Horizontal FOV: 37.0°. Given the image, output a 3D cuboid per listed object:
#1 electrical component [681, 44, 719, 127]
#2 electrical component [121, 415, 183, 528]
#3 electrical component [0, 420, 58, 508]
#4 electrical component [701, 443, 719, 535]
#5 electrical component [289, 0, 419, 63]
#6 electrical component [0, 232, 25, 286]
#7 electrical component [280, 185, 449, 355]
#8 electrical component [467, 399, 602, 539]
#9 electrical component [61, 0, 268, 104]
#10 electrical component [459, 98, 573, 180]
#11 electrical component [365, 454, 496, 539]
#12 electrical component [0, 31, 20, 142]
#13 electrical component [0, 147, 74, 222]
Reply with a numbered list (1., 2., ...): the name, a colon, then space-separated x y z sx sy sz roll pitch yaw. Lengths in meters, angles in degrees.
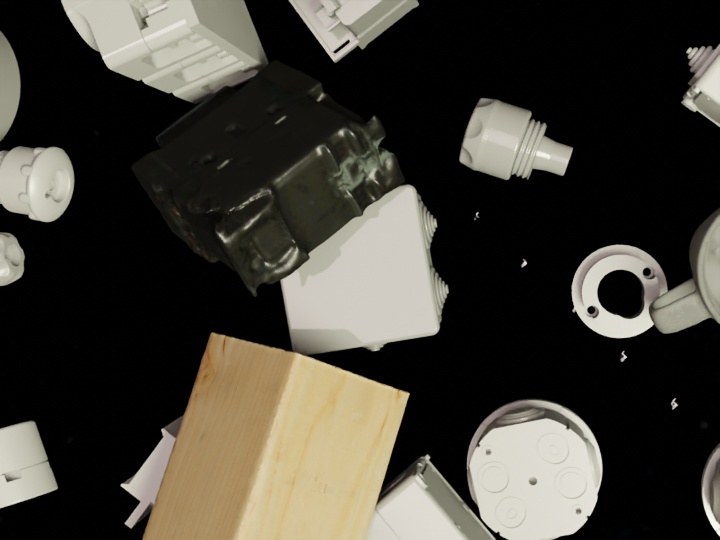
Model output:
1. electrical component: 0.228 -0.102 0.598 0.096 0.062 0.061 38 98 7
2. electrical component: -0.106 0.132 0.675 0.064 0.042 0.081 37 98 3
3. electrical component: -0.228 0.126 0.690 0.055 0.055 0.047 -18 85 10
4. electrical component: 0.238 0.129 0.609 0.080 0.051 0.080 0 92 10
5. electrical component: -0.022 -0.197 0.637 0.079 0.063 0.121 -37 86 9
6. electrical component: -0.252 -0.003 0.699 0.061 0.035 0.035 -13 90 12
7. electrical component: 0.000 0.000 0.648 0.100 0.048 0.099 -10 90 10
8. electrical component: 0.102 0.118 0.633 0.080 0.051 0.080 0 92 10
9. electrical component: -0.112 -0.153 0.610 0.062 0.150 0.089 -22 88 9
10. electrical component: 0.093 -0.073 0.632 0.062 0.043 0.043 19 95 8
11. electrical component: 0.044 0.169 0.639 0.061 0.062 0.096 -41 85 9
12. electrical component: -0.281 -0.121 0.686 0.108 0.060 0.108 0 92 10
13. electrical component: -0.218 -0.058 0.687 0.062 0.048 0.048 9 94 16
